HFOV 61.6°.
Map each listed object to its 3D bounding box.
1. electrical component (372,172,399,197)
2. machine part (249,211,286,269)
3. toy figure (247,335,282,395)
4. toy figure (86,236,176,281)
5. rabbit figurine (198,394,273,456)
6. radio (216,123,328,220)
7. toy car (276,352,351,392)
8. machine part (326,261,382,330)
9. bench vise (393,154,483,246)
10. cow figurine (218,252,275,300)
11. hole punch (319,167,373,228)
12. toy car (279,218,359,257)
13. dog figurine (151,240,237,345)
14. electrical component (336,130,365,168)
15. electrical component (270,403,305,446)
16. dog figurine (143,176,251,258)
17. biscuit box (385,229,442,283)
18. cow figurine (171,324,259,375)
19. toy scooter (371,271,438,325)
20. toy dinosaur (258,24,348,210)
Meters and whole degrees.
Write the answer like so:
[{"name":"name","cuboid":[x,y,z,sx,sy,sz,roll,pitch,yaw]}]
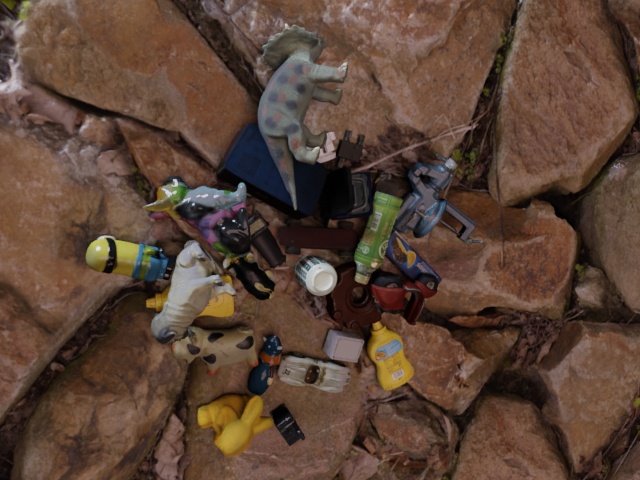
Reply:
[{"name":"electrical component","cuboid":[0.158,-0.116,1.330,0.078,0.045,0.102,14,97,-19]},{"name":"machine part","cuboid":[-0.133,0.006,1.265,0.084,0.039,0.138,-42,109,-15]},{"name":"toy figure","cuboid":[-0.131,0.301,1.313,0.064,0.058,0.154,24,96,2]},{"name":"toy figure","cuboid":[-0.405,0.043,1.155,0.180,0.089,0.082,17,88,-18]},{"name":"rabbit figurine","cuboid":[-0.194,0.442,1.262,0.162,0.173,0.121,-23,103,-8]},{"name":"radio","cuboid":[-0.102,-0.153,1.207,0.229,0.073,0.131,29,73,-22]},{"name":"toy car","cuboid":[-0.013,0.337,1.361,0.202,0.056,0.073,16,95,-20]},{"name":"machine part","cuboid":[0.097,0.138,1.356,0.179,0.056,0.179,-4,101,-18]},{"name":"bench vise","cuboid":[0.301,-0.079,1.335,0.240,0.129,0.223,36,93,-11]},{"name":"cow figurine","cuboid":[-0.171,0.070,1.233,0.068,0.098,0.167,-43,111,1]},{"name":"hole punch","cuboid":[0.060,-0.105,1.260,0.092,0.116,0.142,0,83,-42]},{"name":"toy car","cuboid":[-0.003,-0.004,1.296,0.202,0.053,0.089,1,85,-17]},{"name":"dog figurine","cuboid":[-0.301,0.111,1.153,0.190,0.172,0.121,-36,143,-3]},{"name":"electrical component","cuboid":[0.073,-0.213,1.294,0.063,0.021,0.094,15,95,-21]},{"name":"electrical component","cuboid":[-0.076,0.467,1.333,0.048,0.119,0.074,-33,112,-9]},{"name":"dog figurine","cuboid":[-0.263,-0.047,1.160,0.219,0.108,0.191,-5,79,-7]},{"name":"biscuit box","cuboid":[0.225,0.055,1.377,0.202,0.063,0.059,43,87,-20]},{"name":"cow figurine","cuboid":[-0.246,0.243,1.251,0.195,0.086,0.127,-7,109,-14]},{"name":"toy scooter","cuboid":[0.204,0.149,1.330,0.184,0.075,0.135,3,106,-20]},{"name":"toy dinosaur","cuboid":[-0.062,-0.284,1.144,0.192,0.131,0.404,20,84,4]}]
